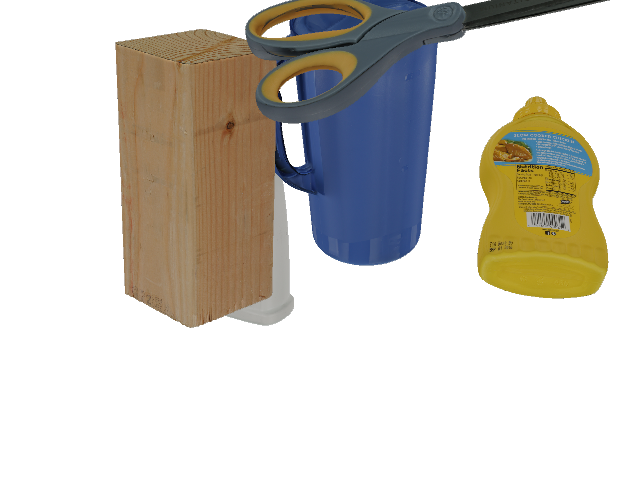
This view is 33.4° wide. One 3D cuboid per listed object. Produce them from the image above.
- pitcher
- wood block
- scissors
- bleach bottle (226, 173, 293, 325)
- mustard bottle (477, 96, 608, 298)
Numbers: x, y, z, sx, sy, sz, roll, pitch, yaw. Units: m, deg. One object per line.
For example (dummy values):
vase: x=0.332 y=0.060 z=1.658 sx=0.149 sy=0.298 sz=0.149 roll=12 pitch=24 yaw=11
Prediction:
pitcher: x=0.033 y=-0.097 z=0.994 sx=0.149 sy=0.243 sz=0.144 roll=8 pitch=36 yaw=14
wood block: x=-0.095 y=-0.050 z=0.833 sx=0.090 sy=0.206 sz=0.090 roll=22 pitch=29 yaw=39
scissors: x=0.051 y=-0.096 z=0.531 sx=0.202 sy=0.096 sz=0.016 roll=3 pitch=-37 yaw=21
bleach bottle: x=-0.076 y=-0.042 z=1.121 sx=0.103 sy=0.251 sz=0.068 roll=14 pitch=25 yaw=25
mustard bottle: x=0.177 y=-0.045 z=0.864 sx=0.096 sy=0.191 sz=0.058 roll=6 pitch=-39 yaw=2
